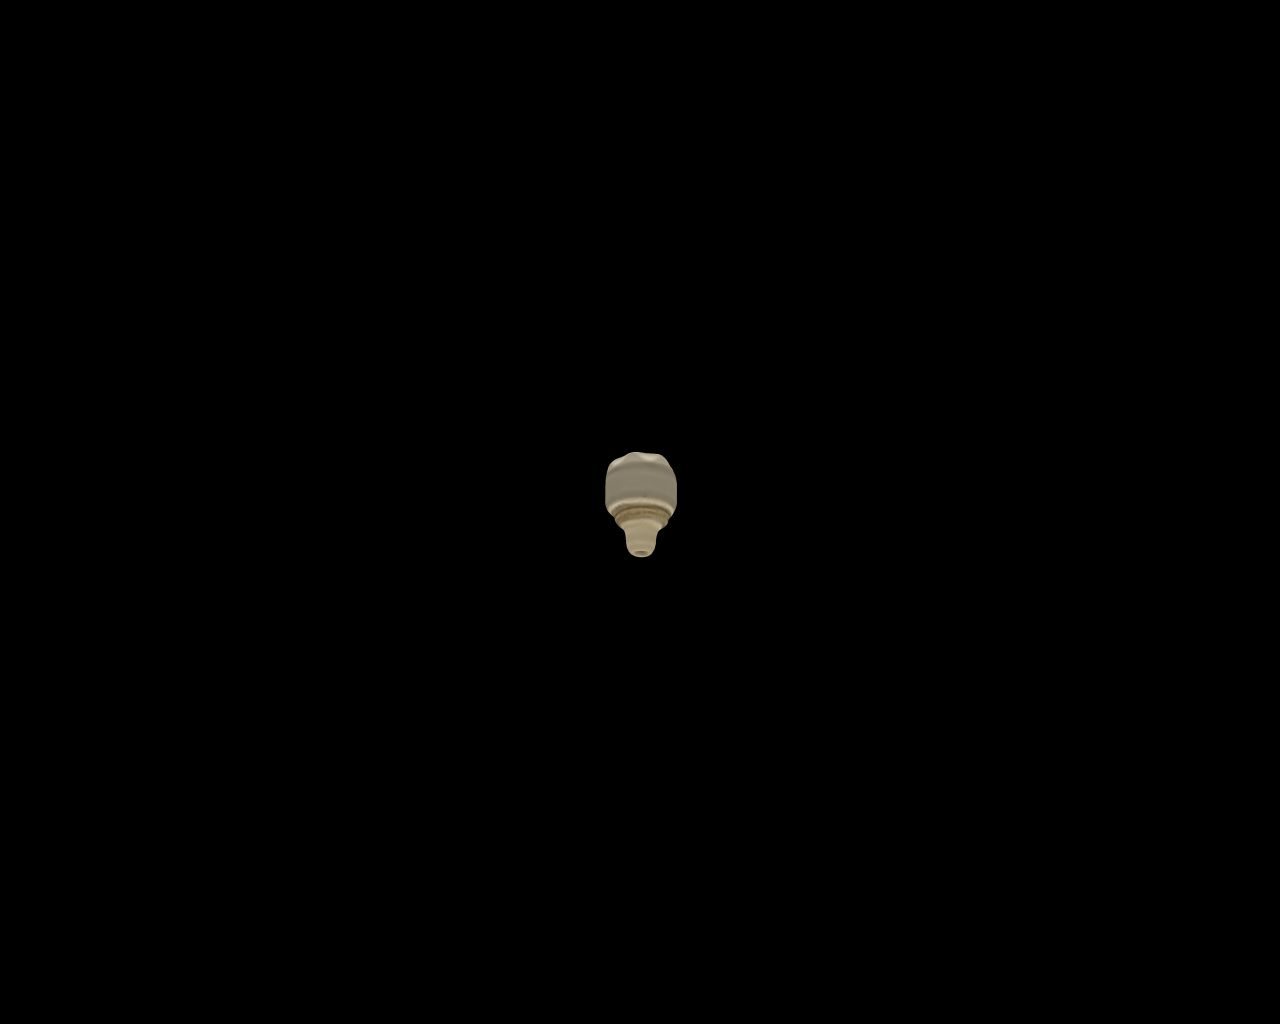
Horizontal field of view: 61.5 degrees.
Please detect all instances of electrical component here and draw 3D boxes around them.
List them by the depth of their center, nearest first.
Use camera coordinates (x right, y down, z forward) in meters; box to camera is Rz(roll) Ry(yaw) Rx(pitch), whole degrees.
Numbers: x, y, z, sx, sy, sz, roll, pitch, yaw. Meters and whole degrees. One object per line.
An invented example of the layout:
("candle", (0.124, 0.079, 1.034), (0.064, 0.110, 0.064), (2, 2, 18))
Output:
("electrical component", (0.001, -0.003, 0.650), (0.043, 0.062, 0.043), (0, -24, 0))
